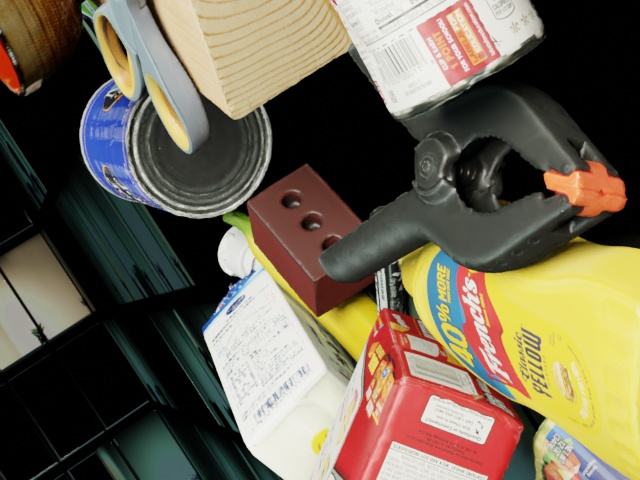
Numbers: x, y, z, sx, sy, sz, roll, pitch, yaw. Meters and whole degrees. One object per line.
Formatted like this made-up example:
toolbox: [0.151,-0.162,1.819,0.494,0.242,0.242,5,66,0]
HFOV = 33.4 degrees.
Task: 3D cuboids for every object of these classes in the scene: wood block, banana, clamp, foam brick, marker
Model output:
wood block: [-0.075,-0.161,0.544,0.206,0.090,0.091,41,157,39]
banana: [0.008,0.048,0.748,0.198,0.037,0.069,42,-159,25]
clamp: [0.056,-0.040,0.460,0.172,0.039,0.120,-1,91,53]
foam brick: [-0.005,0.001,0.705,0.078,0.053,0.051,48,161,25]
marker: [0.043,0.019,0.666,0.020,0.020,0.121,46,160,31]

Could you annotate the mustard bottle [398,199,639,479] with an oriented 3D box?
mustard bottle: [0.095,0.032,0.485,0.192,0.058,0.096,30,142,56]

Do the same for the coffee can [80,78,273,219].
coffee can: [-0.107,-0.072,0.766,0.103,0.102,0.140,62,162,-18]

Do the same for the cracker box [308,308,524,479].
cracker box: [0.028,0.158,0.575,0.072,0.214,0.164,21,-173,-3]

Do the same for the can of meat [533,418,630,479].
can of meat: [0.150,0.127,0.511,0.084,0.057,0.102,45,160,39]

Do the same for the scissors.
scissors: [-0.077,-0.100,0.481,0.096,0.016,0.202,52,163,5]

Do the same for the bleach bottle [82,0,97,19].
bleach bottle: [-0.105,-0.160,0.670,0.251,0.068,0.102,37,164,43]

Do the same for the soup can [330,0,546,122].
soup can: [0.031,-0.104,0.397,0.102,0.068,0.069,59,163,-9]
